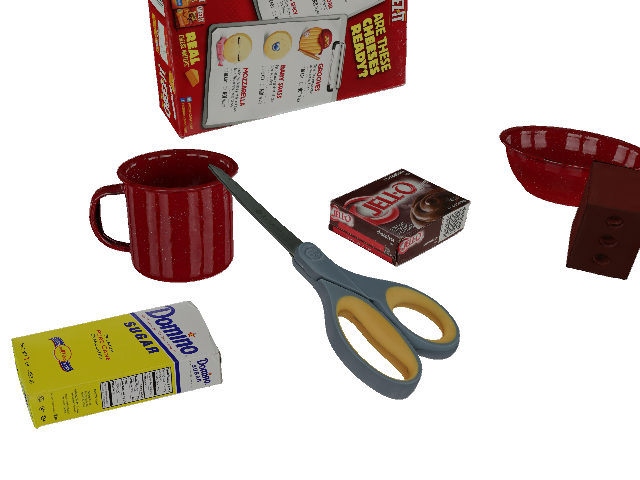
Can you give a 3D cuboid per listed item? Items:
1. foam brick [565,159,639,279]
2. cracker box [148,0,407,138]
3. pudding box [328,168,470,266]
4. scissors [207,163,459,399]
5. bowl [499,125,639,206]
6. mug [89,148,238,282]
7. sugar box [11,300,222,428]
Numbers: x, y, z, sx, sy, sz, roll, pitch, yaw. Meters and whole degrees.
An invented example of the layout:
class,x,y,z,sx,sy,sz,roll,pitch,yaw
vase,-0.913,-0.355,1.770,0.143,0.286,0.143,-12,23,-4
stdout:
class,x,y,z,sx,sy,sz,roll,pitch,yaw
foam brick,0.236,-0.016,0.868,0.053,0.051,0.078,13,-43,9
cracker box,-0.035,-0.192,0.897,0.213,0.164,0.072,-16,39,-18
pudding box,0.077,-0.025,1.045,0.090,0.039,0.113,30,37,33
scissors,0.013,0.015,0.662,0.096,0.016,0.202,-6,47,-36
bowl,0.268,-0.076,1.145,0.162,0.055,0.162,6,21,-2
mug,-0.122,-0.018,0.836,0.117,0.081,0.093,-3,24,-7
sugar box,-0.188,0.111,0.988,0.176,0.048,0.093,-14,35,-18
